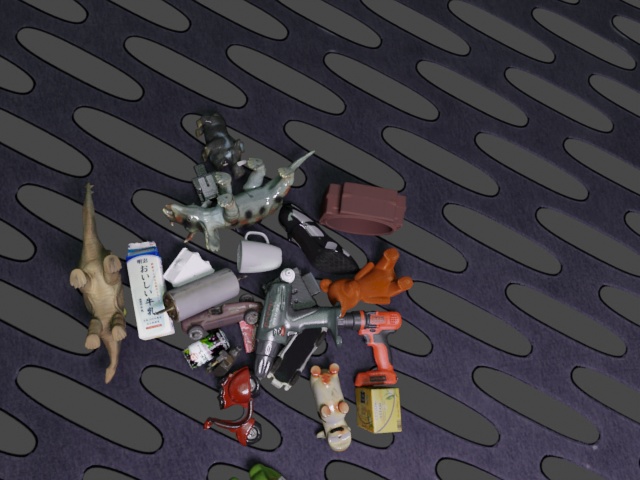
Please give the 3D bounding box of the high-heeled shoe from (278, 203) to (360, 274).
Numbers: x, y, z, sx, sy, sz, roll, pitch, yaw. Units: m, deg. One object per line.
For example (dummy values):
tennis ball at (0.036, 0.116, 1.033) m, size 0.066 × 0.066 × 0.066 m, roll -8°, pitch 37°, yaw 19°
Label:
high-heeled shoe at (-0.003, -0.004, 1.417) m, size 0.248 × 0.086 × 0.145 m, roll 29°, pitch 35°, yaw -23°

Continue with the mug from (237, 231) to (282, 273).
mug at (-0.153, 0.034, 1.368) m, size 0.107 × 0.080 × 0.109 m, roll 6°, pitch 64°, yaw -17°

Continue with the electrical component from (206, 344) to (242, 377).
electrical component at (-0.232, 0.289, 1.282) m, size 0.045 × 0.102 × 0.078 m, roll 37°, pitch 52°, yaw -5°

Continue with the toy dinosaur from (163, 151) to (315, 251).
toy dinosaur at (-0.180, -0.095, 1.363) m, size 0.405 × 0.192 × 0.131 m, roll -21°, pitch 59°, yaw -28°

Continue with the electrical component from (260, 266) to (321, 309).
electrical component at (-0.069, 0.135, 1.361) m, size 0.134 × 0.058 × 0.115 m, roll -28°, pitch 84°, yaw -13°

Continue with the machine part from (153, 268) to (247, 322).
machine part at (-0.281, 0.128, 1.277) m, size 0.243 × 0.079 × 0.079 m, roll -24°, pitch 80°, yaw -37°

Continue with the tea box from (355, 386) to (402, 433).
tea box at (0.134, 0.395, 1.268) m, size 0.068 × 0.169 × 0.098 m, roll -1°, pitch 75°, yaw -9°

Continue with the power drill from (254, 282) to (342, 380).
power drill at (-0.049, 0.218, 1.276) m, size 0.207 × 0.086 × 0.232 m, roll 1°, pitch 77°, yaw 7°

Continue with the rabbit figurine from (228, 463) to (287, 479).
rabbit figurine at (-0.154, 0.605, 1.206) m, size 0.159 × 0.121 × 0.170 m, roll 37°, pitch 89°, yaw 6°

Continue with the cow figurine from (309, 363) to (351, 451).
cow figurine at (0.024, 0.405, 1.286) m, size 0.085 × 0.127 × 0.195 m, roll -11°, pitch 64°, yaw -12°

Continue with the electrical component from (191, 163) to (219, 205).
electrical component at (-0.295, -0.150, 1.403) m, size 0.075 × 0.048 × 0.119 m, roll -17°, pitch 81°, yaw -13°

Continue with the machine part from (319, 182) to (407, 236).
machine part at (0.104, -0.072, 1.362) m, size 0.201 × 0.201 × 0.087 m, roll 10°, pitch 77°, yaw -6°

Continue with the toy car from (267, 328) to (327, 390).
toy car at (-0.054, 0.275, 1.330) m, size 0.073 × 0.056 × 0.201 m, roll 36°, pitch 75°, yaw -5°

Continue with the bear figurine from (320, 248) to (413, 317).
bear figurine at (0.110, 0.111, 1.348) m, size 0.196 × 0.132 × 0.120 m, roll -11°, pitch 67°, yaw -26°

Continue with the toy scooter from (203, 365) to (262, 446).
toy scooter at (-0.207, 0.392, 1.269) m, size 0.135 × 0.075 × 0.183 m, roll -1°, pitch 81°, yaw -10°

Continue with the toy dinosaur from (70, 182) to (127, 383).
toy dinosaur at (-0.505, 0.089, 1.230) m, size 0.105 × 0.198 × 0.471 m, roll -5°, pitch 87°, yaw -19°

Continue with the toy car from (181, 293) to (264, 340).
toy car at (-0.238, 0.181, 1.307) m, size 0.202 × 0.089 × 0.053 m, roll -14°, pitch 121°, yaw -10°

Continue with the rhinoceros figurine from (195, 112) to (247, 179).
rhinoceros figurine at (-0.260, -0.247, 1.424) m, size 0.112 × 0.073 × 0.190 m, roll -21°, pitch 78°, yaw -23°
